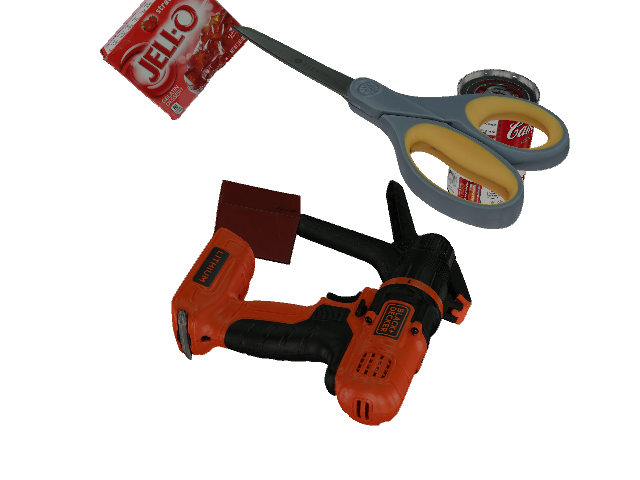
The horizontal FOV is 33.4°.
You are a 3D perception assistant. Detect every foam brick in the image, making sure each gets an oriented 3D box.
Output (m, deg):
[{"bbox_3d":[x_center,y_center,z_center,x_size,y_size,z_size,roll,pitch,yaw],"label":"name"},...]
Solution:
[{"bbox_3d":[-0.061,-0.017,1.007,0.078,0.051,0.053,12,27,-7],"label":"foam brick"}]

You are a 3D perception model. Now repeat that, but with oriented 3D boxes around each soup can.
[{"bbox_3d":[0.144,-0.084,0.906,0.068,0.102,0.068,1,40,-1],"label":"soup can"}]

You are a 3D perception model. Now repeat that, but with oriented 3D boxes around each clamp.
[{"bbox_3d":[0.079,0.017,1.178,0.164,0.036,0.210,-16,50,-33],"label":"clamp"}]

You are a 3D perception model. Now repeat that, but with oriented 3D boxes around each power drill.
[{"bbox_3d":[-0.003,0.044,0.800,0.188,0.057,0.184,11,41,18],"label":"power drill"}]

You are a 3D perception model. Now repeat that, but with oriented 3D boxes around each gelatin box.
[{"bbox_3d":[-0.109,-0.148,0.801,0.073,0.089,0.030,41,5,-29],"label":"gelatin box"}]

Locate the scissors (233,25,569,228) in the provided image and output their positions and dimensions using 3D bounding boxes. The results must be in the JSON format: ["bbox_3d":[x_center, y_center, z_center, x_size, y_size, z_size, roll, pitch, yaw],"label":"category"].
[{"bbox_3d":[0.045,-0.076,0.548,0.096,0.016,0.202,-23,49,-23],"label":"scissors"}]
